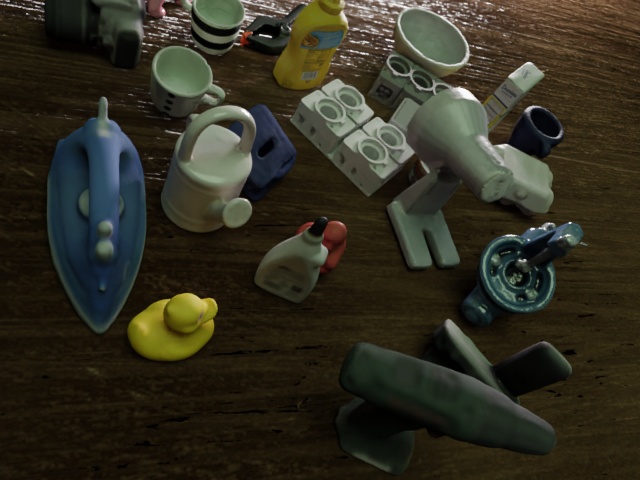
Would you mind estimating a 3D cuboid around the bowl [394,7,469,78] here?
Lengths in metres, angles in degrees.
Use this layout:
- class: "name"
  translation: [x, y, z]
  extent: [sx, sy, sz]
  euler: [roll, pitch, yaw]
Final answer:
- class: "bowl"
  translation: [0.213, -0.384, 1.157]
  extent: [0.168, 0.074, 0.167]
  euler: [12, 56, -18]

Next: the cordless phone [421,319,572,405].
- class: "cordless phone"
  translation: [0.233, 0.152, 0.757]
  extent: [0.147, 0.185, 0.094]
  euler: [47, 53, 9]

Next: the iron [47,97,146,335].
- class: "iron"
  translation: [-0.256, -0.034, 0.673]
  extent: [0.119, 0.141, 0.258]
  euler: [0, 60, -25]

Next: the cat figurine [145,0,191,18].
- class: "cat figurine"
  translation: [-0.247, -0.453, 0.957]
  extent: [0.067, 0.117, 0.128]
  euler: [39, 52, 2]

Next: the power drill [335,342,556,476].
- class: "power drill"
  translation: [0.113, 0.202, 0.654]
  extent: [0.230, 0.208, 0.076]
  euler: [27, 52, -7]

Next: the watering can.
- class: "watering can"
  translation: [-0.134, -0.094, 0.734]
  extent: [0.173, 0.194, 0.101]
  euler: [48, 53, 9]

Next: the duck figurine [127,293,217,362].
- class: "duck figurine"
  translation: [-0.168, 0.094, 0.668]
  extent: [0.105, 0.086, 0.077]
  euler: [-10, 64, -30]

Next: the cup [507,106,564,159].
- class: "cup"
  translation: [0.410, -0.187, 1.113]
  extent: [0.092, 0.095, 0.118]
  euler: [16, 54, -15]

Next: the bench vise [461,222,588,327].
- class: "bench vise"
  translation: [0.313, 0.016, 0.859]
  extent: [0.121, 0.219, 0.207]
  euler: [31, 52, -4]

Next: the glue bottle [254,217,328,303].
- class: "glue bottle"
  translation: [-0.025, 0.021, 0.726]
  extent: [0.078, 0.173, 0.037]
  euler: [26, 52, -8]

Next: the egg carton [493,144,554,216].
- class: "egg carton"
  translation: [0.359, -0.110, 1.056]
  extent: [0.150, 0.069, 0.107]
  euler: [23, 53, -10]

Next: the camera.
- class: "camera"
  translation: [-0.338, -0.347, 0.858]
  extent: [0.137, 0.100, 0.143]
  euler: [-2, 61, -26]

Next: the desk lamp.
- class: "desk lamp"
  translation: [0.196, -0.091, 0.876]
  extent: [0.118, 0.213, 0.203]
  euler: [-3, 61, -27]

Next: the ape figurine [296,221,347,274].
- class: "ape figurine"
  translation: [0.007, 0.003, 0.804]
  extent: [0.076, 0.092, 0.077]
  euler: [-6, 63, -28]

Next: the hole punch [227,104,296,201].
- class: "hole punch"
  translation: [-0.089, -0.130, 0.844]
  extent: [0.101, 0.091, 0.109]
  euler: [38, 52, 1]
